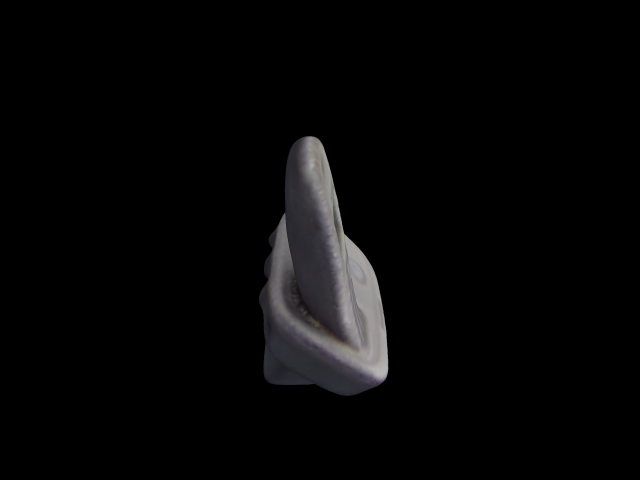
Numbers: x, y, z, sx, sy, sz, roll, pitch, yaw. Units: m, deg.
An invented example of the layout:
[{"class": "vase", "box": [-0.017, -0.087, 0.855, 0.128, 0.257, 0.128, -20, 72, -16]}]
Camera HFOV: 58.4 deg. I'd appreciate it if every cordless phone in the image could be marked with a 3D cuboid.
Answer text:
[{"class": "cordless phone", "box": [0.004, 0.001, 0.400, 0.094, 0.185, 0.147, -2, 36, -2]}]
